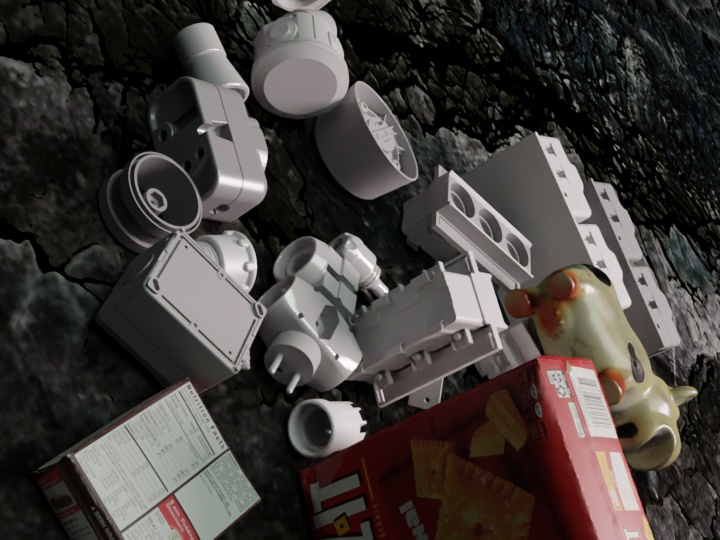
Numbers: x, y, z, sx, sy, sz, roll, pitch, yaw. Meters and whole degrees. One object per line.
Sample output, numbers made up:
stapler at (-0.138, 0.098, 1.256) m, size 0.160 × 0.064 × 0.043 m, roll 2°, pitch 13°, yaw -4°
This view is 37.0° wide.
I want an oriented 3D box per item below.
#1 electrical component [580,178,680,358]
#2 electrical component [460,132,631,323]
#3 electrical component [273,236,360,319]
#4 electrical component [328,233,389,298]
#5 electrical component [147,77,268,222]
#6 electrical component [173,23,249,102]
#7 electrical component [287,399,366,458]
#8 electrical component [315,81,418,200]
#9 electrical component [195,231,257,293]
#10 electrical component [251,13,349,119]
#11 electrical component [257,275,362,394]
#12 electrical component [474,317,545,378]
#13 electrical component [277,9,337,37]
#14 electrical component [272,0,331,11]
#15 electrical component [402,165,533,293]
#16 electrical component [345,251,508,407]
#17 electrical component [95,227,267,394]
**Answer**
electrical component at (0.247, 0.012, 1.129) m, size 0.060 × 0.105 × 0.186 m, roll -1°, pitch 66°, yaw -54°
electrical component at (0.181, -0.028, 1.072) m, size 0.060 × 0.105 × 0.186 m, roll -3°, pitch 68°, yaw -54°
electrical component at (-0.033, 0.007, 0.814) m, size 0.055 × 0.048 × 0.066 m, roll 47°, pitch 35°, yaw -33°
electrical component at (0.000, 0.000, 0.872) m, size 0.061 × 0.035 × 0.035 m, roll 45°, pitch 36°, yaw -26°
electrical component at (-0.107, -0.085, 0.776) m, size 0.059 × 0.054 × 0.095 m, roll 7°, pitch 60°, yaw -51°
electrical component at (-0.118, -0.157, 0.829) m, size 0.044 × 0.044 × 0.065 m, roll -3°, pitch 63°, yaw -54°
electrical component at (-0.022, 0.110, 0.755) m, size 0.046 × 0.040 × 0.040 m, roll 7°, pitch 60°, yaw -57°
electrical component at (0.009, -0.113, 0.944) m, size 0.099 × 0.064 × 0.099 m, roll 33°, pitch 42°, yaw -36°
electrical component at (-0.104, -0.002, 0.727) m, size 0.062 × 0.048 × 0.048 m, roll -3°, pitch 67°, yaw -46°
electrical component at (-0.051, -0.169, 0.893) m, size 0.080 × 0.080 × 0.051 m, roll 31°, pitch 38°, yaw -37°
electrical component at (-0.044, 0.056, 0.762) m, size 0.077 × 0.043 × 0.079 m, roll 50°, pitch 34°, yaw -16°
electrical component at (0.161, 0.106, 0.980) m, size 0.121 × 0.063 × 0.079 m, roll 60°, pitch 33°, yaw -1°
electrical component at (-0.054, -0.212, 0.957) m, size 0.078 × 0.040 × 0.040 m, roll -16°, pitch 78°, yaw -56°
electrical component at (-0.072, -0.297, 0.937) m, size 0.186 × 0.105 × 0.060 m, roll 12°, pitch 56°, yaw -49°
electrical component at (0.099, -0.029, 1.001) m, size 0.121 × 0.063 × 0.078 m, roll 38°, pitch 39°, yaw -30°
electrical component at (0.040, 0.045, 0.812) m, size 0.063 × 0.121 × 0.078 m, roll 10°, pitch 58°, yaw -47°
electrical component at (-0.109, 0.034, 0.675) m, size 0.096 × 0.061 × 0.061 m, roll 46°, pitch 35°, yaw -20°
